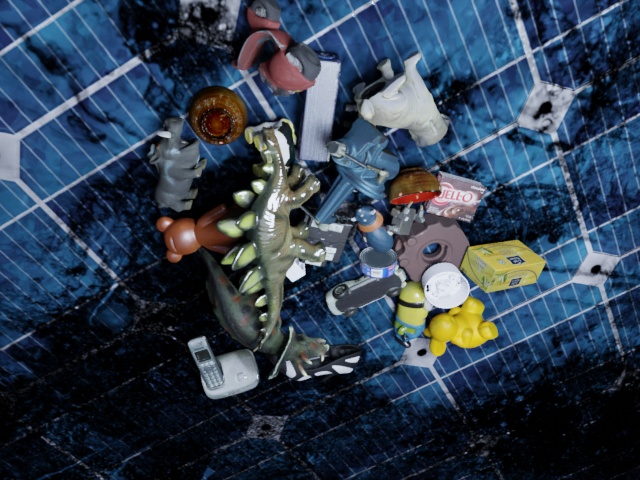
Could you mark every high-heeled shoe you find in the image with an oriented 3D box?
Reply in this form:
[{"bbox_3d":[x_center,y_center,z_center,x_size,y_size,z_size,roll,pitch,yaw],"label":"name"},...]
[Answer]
[{"bbox_3d":[-0.013,0.289,1.369,0.248,0.086,0.145,31,112,-31],"label":"high-heeled shoe"}]

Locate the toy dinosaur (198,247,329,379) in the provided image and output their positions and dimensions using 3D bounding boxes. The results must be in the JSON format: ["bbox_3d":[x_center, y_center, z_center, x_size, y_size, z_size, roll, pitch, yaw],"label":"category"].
[{"bbox_3d":[-0.159,0.176,1.209,0.131,0.192,0.404,-41,120,14],"label":"toy dinosaur"}]

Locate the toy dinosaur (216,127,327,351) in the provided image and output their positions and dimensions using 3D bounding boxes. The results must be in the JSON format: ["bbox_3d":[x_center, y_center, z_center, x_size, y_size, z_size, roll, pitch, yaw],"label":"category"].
[{"bbox_3d":[-0.096,0.012,1.060,0.198,0.105,0.470,-17,118,-24],"label":"toy dinosaur"}]

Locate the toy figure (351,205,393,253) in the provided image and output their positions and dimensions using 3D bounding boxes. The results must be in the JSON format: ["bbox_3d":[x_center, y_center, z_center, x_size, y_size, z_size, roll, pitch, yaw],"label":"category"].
[{"bbox_3d":[0.115,-0.030,1.188,0.064,0.058,0.154,-37,133,-1],"label":"toy figure"}]

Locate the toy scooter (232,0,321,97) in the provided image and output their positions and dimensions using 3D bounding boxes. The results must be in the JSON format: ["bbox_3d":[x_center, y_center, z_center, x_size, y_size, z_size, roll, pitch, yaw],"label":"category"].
[{"bbox_3d":[-0.089,-0.322,0.954,0.135,0.075,0.184,-38,84,30],"label":"toy scooter"}]

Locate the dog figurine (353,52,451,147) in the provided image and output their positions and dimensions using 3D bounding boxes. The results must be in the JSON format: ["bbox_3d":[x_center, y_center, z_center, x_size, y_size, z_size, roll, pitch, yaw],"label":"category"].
[{"bbox_3d":[0.161,-0.229,1.017,0.172,0.121,0.190,-45,121,-16],"label":"dog figurine"}]

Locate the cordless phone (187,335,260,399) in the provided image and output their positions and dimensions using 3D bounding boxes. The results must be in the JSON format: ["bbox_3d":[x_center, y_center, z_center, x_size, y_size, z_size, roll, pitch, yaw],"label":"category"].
[{"bbox_3d":[-0.240,0.297,1.340,0.147,0.089,0.184,-17,119,2],"label":"cordless phone"}]

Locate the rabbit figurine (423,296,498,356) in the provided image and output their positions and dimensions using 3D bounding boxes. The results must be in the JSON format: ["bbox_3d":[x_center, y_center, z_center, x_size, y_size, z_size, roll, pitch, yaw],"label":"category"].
[{"bbox_3d":[0.329,0.216,1.344,0.173,0.122,0.162,8,146,-45],"label":"rabbit figurine"}]

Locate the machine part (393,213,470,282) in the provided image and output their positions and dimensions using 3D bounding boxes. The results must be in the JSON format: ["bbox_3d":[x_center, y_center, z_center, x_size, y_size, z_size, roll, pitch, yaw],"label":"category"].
[{"bbox_3d":[0.262,0.022,1.256,0.179,0.056,0.179,-5,123,-7],"label":"machine part"}]

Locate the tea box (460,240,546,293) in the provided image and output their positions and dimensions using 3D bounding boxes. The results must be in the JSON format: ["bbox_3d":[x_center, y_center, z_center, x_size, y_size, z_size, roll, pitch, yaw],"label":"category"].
[{"bbox_3d":[0.425,0.058,1.250,0.169,0.098,0.068,-7,126,-31],"label":"tea box"}]

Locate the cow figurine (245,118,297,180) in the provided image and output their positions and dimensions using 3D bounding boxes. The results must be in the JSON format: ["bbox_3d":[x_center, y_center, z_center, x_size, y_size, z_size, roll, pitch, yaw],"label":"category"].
[{"bbox_3d":[-0.085,-0.156,1.083,0.098,0.068,0.167,-26,127,-22],"label":"cow figurine"}]

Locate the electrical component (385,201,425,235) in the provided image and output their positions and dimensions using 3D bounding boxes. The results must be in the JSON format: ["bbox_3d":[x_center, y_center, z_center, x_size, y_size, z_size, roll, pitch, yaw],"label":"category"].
[{"bbox_3d":[0.189,-0.047,1.178,0.102,0.045,0.078,12,94,-54],"label":"electrical component"}]

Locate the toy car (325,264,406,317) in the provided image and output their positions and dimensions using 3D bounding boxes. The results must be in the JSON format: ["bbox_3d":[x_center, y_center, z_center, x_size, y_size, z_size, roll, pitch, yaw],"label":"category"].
[{"bbox_3d":[0.111,0.119,1.295,0.202,0.056,0.073,-25,116,6],"label":"toy car"}]

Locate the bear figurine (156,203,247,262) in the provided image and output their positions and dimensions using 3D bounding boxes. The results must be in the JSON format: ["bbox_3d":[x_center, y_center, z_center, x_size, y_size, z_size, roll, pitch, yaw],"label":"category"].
[{"bbox_3d":[-0.231,-0.022,1.133,0.196,0.132,0.120,-6,114,19],"label":"bear figurine"}]

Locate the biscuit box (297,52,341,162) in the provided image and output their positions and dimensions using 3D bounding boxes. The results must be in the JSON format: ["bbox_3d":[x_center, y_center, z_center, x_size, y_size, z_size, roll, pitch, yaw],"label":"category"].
[{"bbox_3d":[-0.003,-0.255,1.037,0.063,0.059,0.202,3,122,-9],"label":"biscuit box"}]

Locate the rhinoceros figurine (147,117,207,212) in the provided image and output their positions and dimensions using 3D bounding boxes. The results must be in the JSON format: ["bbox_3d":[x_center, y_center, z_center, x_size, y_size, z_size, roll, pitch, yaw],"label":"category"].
[{"bbox_3d":[-0.285,-0.148,1.061,0.112,0.073,0.190,14,121,-4],"label":"rhinoceros figurine"}]

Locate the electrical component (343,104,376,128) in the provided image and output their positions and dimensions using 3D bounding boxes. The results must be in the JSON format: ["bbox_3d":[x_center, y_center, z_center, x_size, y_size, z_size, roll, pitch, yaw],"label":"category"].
[{"bbox_3d":[0.094,-0.249,1.078,0.094,0.021,0.063,-2,122,-9],"label":"electrical component"}]

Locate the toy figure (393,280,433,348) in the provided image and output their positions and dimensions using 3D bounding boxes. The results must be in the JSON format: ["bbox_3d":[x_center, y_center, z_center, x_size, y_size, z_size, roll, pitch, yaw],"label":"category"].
[{"bbox_3d":[0.225,0.183,1.338,0.089,0.082,0.180,7,123,-14],"label":"toy figure"}]

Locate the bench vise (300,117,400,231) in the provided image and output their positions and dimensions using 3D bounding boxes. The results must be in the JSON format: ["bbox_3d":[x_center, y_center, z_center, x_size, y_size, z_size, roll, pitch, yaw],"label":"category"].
[{"bbox_3d":[0.057,-0.114,1.064,0.129,0.223,0.240,44,111,18],"label":"bench vise"}]

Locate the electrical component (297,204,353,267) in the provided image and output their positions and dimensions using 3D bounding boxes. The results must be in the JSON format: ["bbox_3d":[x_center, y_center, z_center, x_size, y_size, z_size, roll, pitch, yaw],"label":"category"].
[{"bbox_3d":[-0.002,-0.004,1.198,0.115,0.058,0.134,14,119,-15],"label":"electrical component"}]
